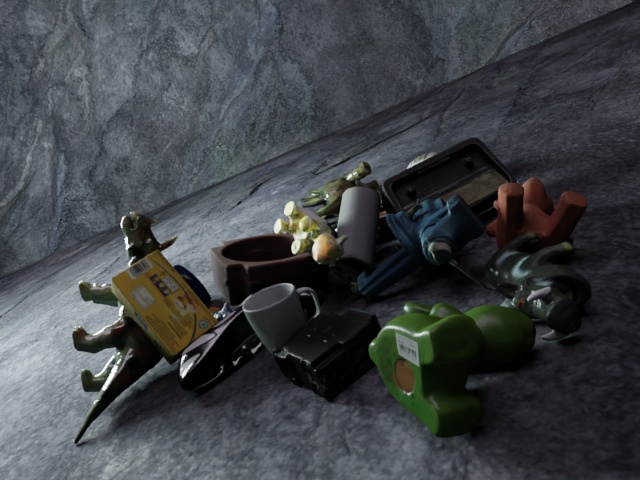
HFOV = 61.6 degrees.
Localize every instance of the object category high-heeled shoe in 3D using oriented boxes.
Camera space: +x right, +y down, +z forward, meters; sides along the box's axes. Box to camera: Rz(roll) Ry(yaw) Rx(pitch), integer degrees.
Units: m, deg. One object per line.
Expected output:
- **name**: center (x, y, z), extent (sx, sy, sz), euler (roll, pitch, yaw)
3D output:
- **high-heeled shoe**: center (-0.110, 0.153, 0.845), extent (0.249, 0.086, 0.145), euler (-25, 17, 16)

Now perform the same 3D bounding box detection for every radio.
- **radio**: center (0.236, -0.093, 1.020), extent (0.230, 0.131, 0.073), euler (-26, -22, -11)

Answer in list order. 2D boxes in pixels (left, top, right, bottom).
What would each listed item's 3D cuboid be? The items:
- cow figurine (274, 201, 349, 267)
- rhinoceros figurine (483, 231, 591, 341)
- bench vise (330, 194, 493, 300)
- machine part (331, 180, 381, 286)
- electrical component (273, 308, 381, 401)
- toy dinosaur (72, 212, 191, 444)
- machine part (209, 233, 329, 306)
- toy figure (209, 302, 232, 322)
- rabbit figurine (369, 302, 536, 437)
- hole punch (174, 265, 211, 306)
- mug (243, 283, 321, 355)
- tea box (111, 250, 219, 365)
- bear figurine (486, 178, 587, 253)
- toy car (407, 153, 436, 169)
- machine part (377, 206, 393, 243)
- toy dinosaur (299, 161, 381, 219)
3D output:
- **cow figurine**: center (-0.002, -0.001, 0.930), extent (0.168, 0.098, 0.068), euler (44, 110, 50)
- **rhinoceros figurine**: center (0.265, 0.053, 0.664), extent (0.112, 0.073, 0.190), euler (-22, 17, 1)
- **bench vise**: center (0.143, 0.023, 0.854), extent (0.240, 0.128, 0.224), euler (-40, 22, 18)
- **machine part**: center (0.069, -0.014, 0.996), extent (0.079, 0.079, 0.243), euler (-14, 47, 30)
- **electrical component**: center (0.019, 0.146, 0.736), extent (0.134, 0.058, 0.115), euler (-34, 22, -30)
- **toy dinosaur**: center (-0.331, 0.151, 0.973), extent (0.192, 0.131, 0.405), euler (-7, 59, -6)
- **machine part**: center (-0.098, 0.053, 1.026), extent (0.201, 0.087, 0.201), euler (-9, 17, -23)
- **toy figure**: center (-0.211, 0.154, 1.003), extent (0.155, 0.064, 0.058), euler (-11, -6, 31)
- **rabbit figurine**: center (0.153, 0.123, 0.593), extent (0.170, 0.121, 0.159), euler (-11, 4, -26)
- **hole punch**: center (-0.298, 0.117, 1.149), extent (0.092, 0.115, 0.142), euler (-12, 20, 11)
- **mug**: center (-0.048, 0.124, 0.803), extent (0.109, 0.107, 0.081), euler (-26, 18, -22)
- **tea box**: center (-0.265, 0.113, 0.915), extent (0.098, 0.169, 0.068), euler (-35, -9, -30)
- **bear figurine**: center (0.324, -0.049, 0.814), extent (0.120, 0.131, 0.196), euler (13, 34, 17)
- **toy car**: center (0.252, -0.147, 1.227), extent (0.162, 0.102, 0.109), euler (-10, 21, 31)
- **machine part**: center (0.148, -0.054, 1.164), extent (0.179, 0.056, 0.179), euler (-21, 16, 6)
- **toy dinosaur**: center (0.052, -0.108, 1.356), extent (0.199, 0.105, 0.471), euler (-28, 4, 11)
